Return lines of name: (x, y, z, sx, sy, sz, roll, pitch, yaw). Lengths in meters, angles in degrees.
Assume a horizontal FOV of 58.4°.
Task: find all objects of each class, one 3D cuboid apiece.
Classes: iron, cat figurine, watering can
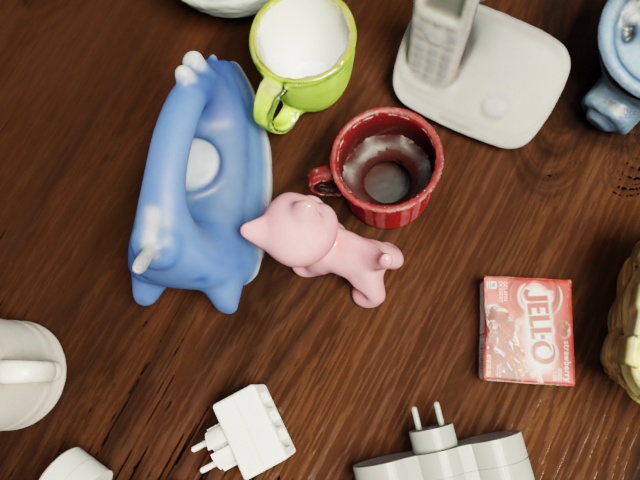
iron: (-0.111, -0.072, 0.500, 0.118, 0.141, 0.258, 4, 77, 8)
cat figurine: (0.004, 0.002, 0.481, 0.127, 0.118, 0.067, 22, 80, 12)
watering can: (-0.306, 0.109, 0.454, 0.173, 0.194, 0.101, -25, 75, 1)

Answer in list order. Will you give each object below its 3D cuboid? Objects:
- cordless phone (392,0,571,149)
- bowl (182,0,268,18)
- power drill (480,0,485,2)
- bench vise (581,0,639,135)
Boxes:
cordless phone: (0.135, -0.163, 0.470, 0.147, 0.185, 0.094, 25, 81, 12)
bowl: (-0.082, -0.290, 0.584, 0.167, 0.075, 0.167, -2, 76, 7)
power drill: (0.138, -0.307, 0.492, 0.075, 0.208, 0.229, -19, 75, 2)
bench vise: (0.300, -0.203, 0.441, 0.121, 0.220, 0.207, 25, 81, 12)
